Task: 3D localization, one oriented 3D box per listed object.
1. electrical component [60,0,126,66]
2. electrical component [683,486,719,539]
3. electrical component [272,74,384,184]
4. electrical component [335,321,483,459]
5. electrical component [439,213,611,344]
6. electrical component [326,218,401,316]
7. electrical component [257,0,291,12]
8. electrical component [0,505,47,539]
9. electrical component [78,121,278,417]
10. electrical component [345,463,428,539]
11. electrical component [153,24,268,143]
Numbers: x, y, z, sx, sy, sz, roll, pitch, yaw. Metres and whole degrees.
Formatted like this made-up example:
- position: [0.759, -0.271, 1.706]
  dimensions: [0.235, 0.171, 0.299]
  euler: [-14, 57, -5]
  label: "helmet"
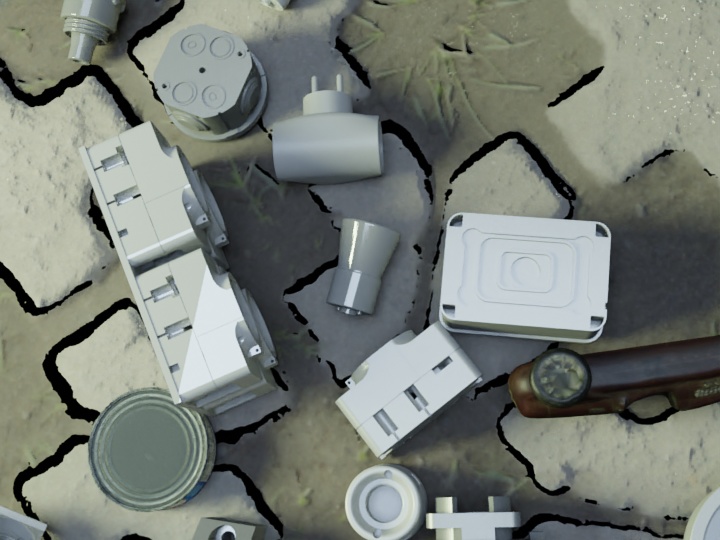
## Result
- position: [-0.210, -0.190, 0.830]
  dimensions: [0.048, 0.048, 0.062]
  euler: [12, 86, 8]
  label: "electrical component"
- position: [0.261, 0.183, 0.690]
  dimensions: [0.108, 0.060, 0.108]
  euler: [-1, 78, 6]
  label: "electrical component"
- position: [-0.023, -0.106, 0.791]
  dimensions: [0.077, 0.043, 0.079]
  euler: [-3, 77, 5]
  label: "electrical component"
- position: [0.032, 0.080, 0.741]
  dimensions: [0.089, 0.050, 0.055]
  euler: [-38, 77, -3]
  label: "electrical component"
- position: [0.113, 0.006, 0.745]
  dimensions: [0.113, 0.057, 0.078]
  euler: [4, 78, 7]
  label: "electrical component"
- position: [0.000, 0.000, 0.768]
  dimensions: [0.044, 0.044, 0.065]
  euler: [14, 85, 9]
  label: "electrical component"
- position: [-0.058, -0.232, 0.824]
  dimensions: [0.044, 0.044, 0.065]
  euler: [32, 88, 12]
  label: "electrical component"
- position: [-0.250, 0.202, 0.734]
  dimensions: [0.042, 0.081, 0.063]
  euler: [25, 110, -10]
  label: "electrical component"
- position: [-0.119, 0.001, 0.747]
  dimensions: [0.060, 0.105, 0.186]
  euler: [-24, 76, 1]
  label: "electrical component"
- position: [0.017, 0.158, 0.728]
  dimensions: [0.055, 0.047, 0.055]
  euler: [-1, 78, 6]
  label: "electrical component"
- position: [-0.112, -0.140, 0.804]
  dimensions: [0.080, 0.051, 0.080]
  euler: [-1, 78, 6]
  label: "electrical component"
